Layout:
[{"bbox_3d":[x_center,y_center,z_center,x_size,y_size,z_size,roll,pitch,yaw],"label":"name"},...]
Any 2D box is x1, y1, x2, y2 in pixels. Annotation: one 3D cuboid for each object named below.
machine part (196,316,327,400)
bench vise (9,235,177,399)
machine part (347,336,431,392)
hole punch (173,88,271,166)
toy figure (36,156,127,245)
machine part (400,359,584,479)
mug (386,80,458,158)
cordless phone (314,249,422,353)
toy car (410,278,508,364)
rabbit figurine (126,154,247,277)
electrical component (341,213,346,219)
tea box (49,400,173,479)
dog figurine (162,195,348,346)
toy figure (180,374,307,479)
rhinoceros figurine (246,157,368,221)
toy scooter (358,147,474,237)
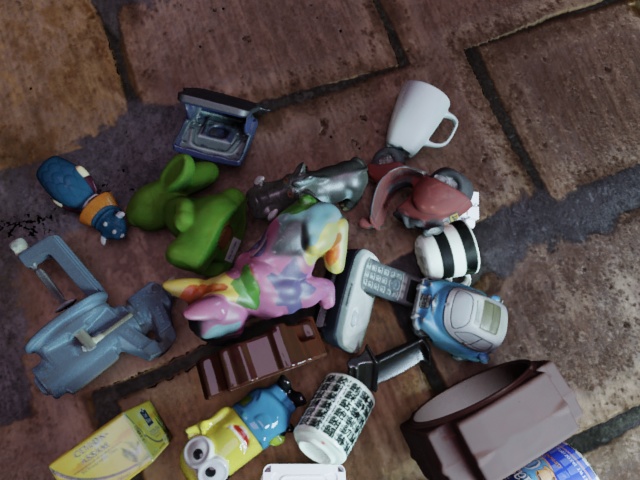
[{"bbox_3d":[-0.078,0.157,0.710,0.179,0.179,0.056,-19,77,-11],"label":"machine part"},{"bbox_3d":[-0.312,0.080,0.723,0.223,0.129,0.240,-40,89,-16],"label":"bench vise"},{"bbox_3d":[0.100,0.177,0.782,0.139,0.084,0.039,-17,35,-20],"label":"machine part"},{"bbox_3d":[-0.155,-0.175,0.815,0.142,0.116,0.092,12,113,1],"label":"hole punch"},{"bbox_3d":[-0.337,-0.058,0.780,0.154,0.064,0.058,41,38,-2],"label":"toy figure"},{"bbox_3d":[0.218,0.237,0.712,0.201,0.201,0.087,-24,79,-12],"label":"machine part"},{"bbox_3d":[0.160,-0.184,0.868,0.109,0.081,0.107,29,86,-5],"label":"mug"},{"bbox_3d":[0.092,0.104,0.794,0.184,0.089,0.146,20,75,-18],"label":"cordless phone"},{"bbox_3d":[0.213,0.111,0.773,0.161,0.103,0.109,29,67,-27],"label":"toy car"},{"bbox_3d":[-0.199,-0.042,0.760,0.170,0.121,0.159,20,93,17],"label":"rabbit figurine"},{"bbox_3d":[-0.002,-0.002,0.808,0.021,0.094,0.063,48,38,6],"label":"electrical component"},{"bbox_3d":[-0.248,0.258,0.662,0.098,0.169,0.068,-34,85,-15],"label":"tea box"},{"bbox_3d":[-0.082,0.039,0.686,0.219,0.109,0.191,-8,121,-35],"label":"dog figurine"},{"bbox_3d":[-0.103,0.262,0.728,0.180,0.089,0.082,-36,56,-23],"label":"toy figure"},{"bbox_3d":[-0.016,-0.070,0.798,0.190,0.112,0.073,-16,82,-19],"label":"rhinoceros figurine"},{"bbox_3d":[0.132,-0.058,0.817,0.184,0.075,0.135,28,80,32],"label":"toy scooter"}]
